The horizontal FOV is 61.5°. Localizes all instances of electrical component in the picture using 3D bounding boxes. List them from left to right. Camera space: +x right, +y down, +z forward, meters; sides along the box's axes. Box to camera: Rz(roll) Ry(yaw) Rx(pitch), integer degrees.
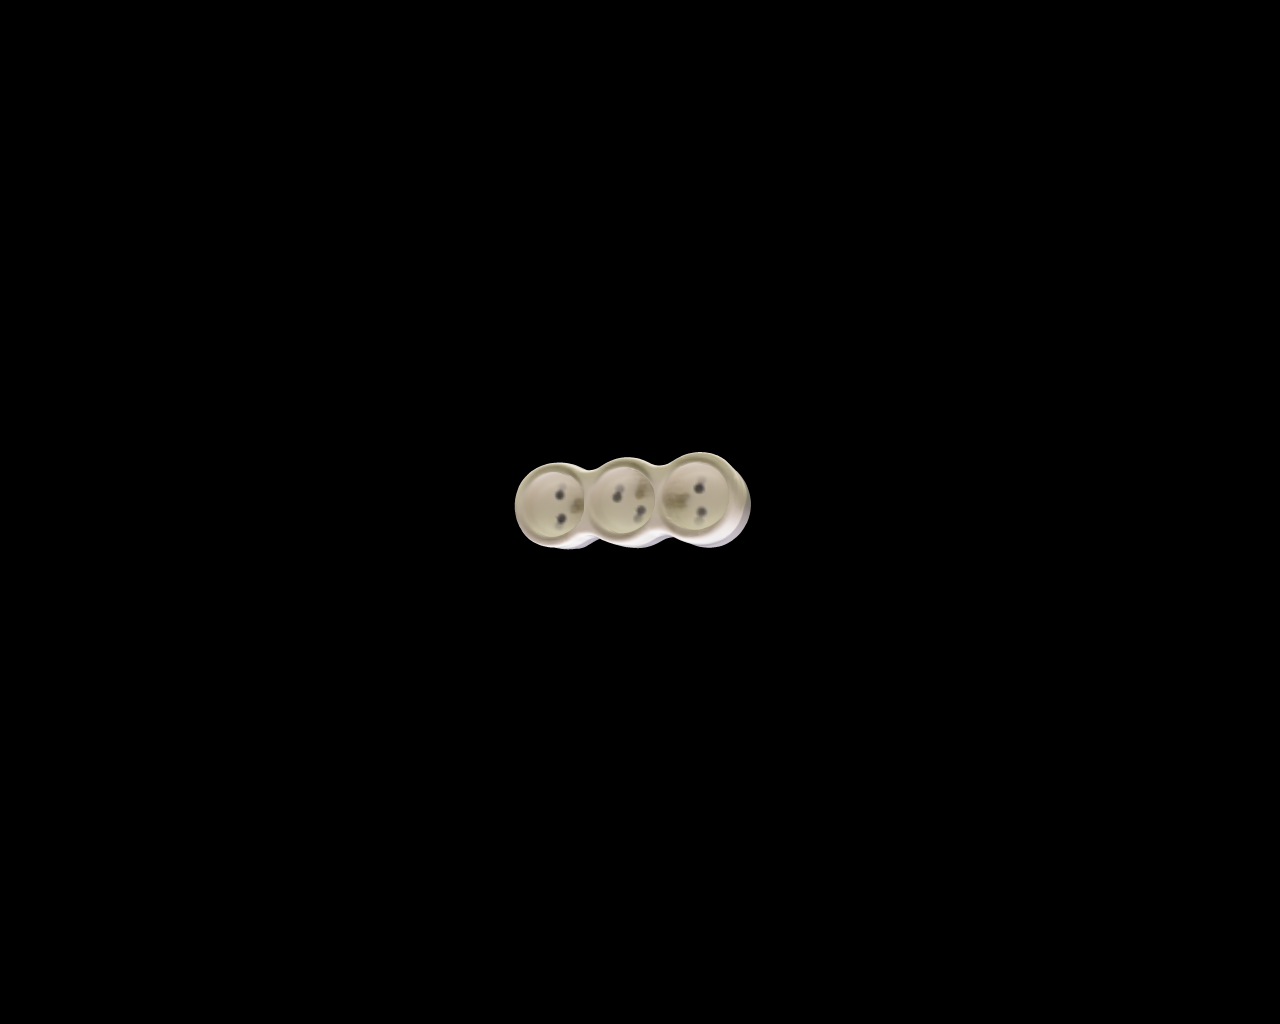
[{"bbox_3d":[0.001,-0.003,0.650,0.138,0.052,0.073,-2,-7,18],"label":"electrical component"}]
